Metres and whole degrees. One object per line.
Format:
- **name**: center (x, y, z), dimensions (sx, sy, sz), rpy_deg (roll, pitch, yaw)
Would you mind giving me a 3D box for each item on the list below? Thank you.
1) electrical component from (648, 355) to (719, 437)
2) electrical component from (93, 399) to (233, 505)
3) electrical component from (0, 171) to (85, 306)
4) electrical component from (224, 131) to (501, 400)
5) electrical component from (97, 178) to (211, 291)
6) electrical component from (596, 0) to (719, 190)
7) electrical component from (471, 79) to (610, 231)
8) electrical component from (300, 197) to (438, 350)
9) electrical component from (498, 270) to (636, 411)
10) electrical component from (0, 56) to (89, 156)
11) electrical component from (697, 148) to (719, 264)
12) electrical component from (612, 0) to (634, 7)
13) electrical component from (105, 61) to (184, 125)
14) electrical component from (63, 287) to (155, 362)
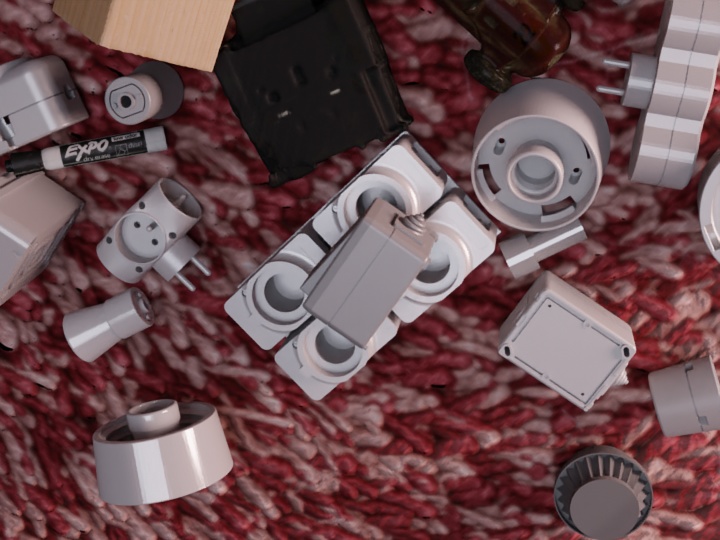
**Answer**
- **electrical component**: center (0.244, 0.095, 0.800), dimensions (0.047, 0.055, 0.055), rpy_deg (-16, 103, 18)
- **electrical component**: center (-0.160, 0.137, 0.856), dimensions (0.108, 0.108, 0.060), rpy_deg (-8, 99, 12)
- **electrical component**: center (-0.268, -0.027, 0.819), dimensions (0.057, 0.113, 0.078), rpy_deg (35, 109, -5)
- **electrical component**: center (0.000, 0.000, 0.809), dimensions (0.186, 0.060, 0.105), rpy_deg (-42, 96, 18)
- **electrical component**: center (-0.151, -0.018, 0.838), dimensions (0.079, 0.044, 0.077), rpy_deg (45, 109, -6)
- **electrical component**: center (0.201, -0.128, 0.739), dimensions (0.074, 0.052, 0.138), rpy_deg (11, 108, 6)
- **electrical component**: center (0.129, -0.080, 0.773), dimensions (0.099, 0.064, 0.099), rpy_deg (7, 121, 12)
- **electrical component**: center (0.008, -0.006, 0.739), dimensions (0.061, 0.061, 0.096), rpy_deg (35, 109, -2)
- **electrical component**: center (0.158, 0.053, 0.797), dimensions (0.096, 0.061, 0.061), rpy_deg (34, 109, -2)
- **electrical component**: center (-0.265, -0.124, 0.819), dimensions (0.095, 0.053, 0.059), rpy_deg (-20, 103, 15)
- **electrical component**: center (0.287, -0.048, 0.745), dimensions (0.108, 0.060, 0.108), rpy_deg (3, 107, 9)
- **electrical component**: center (0.168, -0.211, 0.725), dimensions (0.062, 0.048, 0.048), rpy_deg (33, 109, 6)
- **electrical component**: center (-0.161, -0.129, 0.794), dimensions (0.044, 0.065, 0.044), rpy_deg (3, 107, 9)
- **electrical component**: center (-0.200, 0.041, 0.866), dimensions (0.065, 0.044, 0.044), rpy_deg (-26, 101, 11)
